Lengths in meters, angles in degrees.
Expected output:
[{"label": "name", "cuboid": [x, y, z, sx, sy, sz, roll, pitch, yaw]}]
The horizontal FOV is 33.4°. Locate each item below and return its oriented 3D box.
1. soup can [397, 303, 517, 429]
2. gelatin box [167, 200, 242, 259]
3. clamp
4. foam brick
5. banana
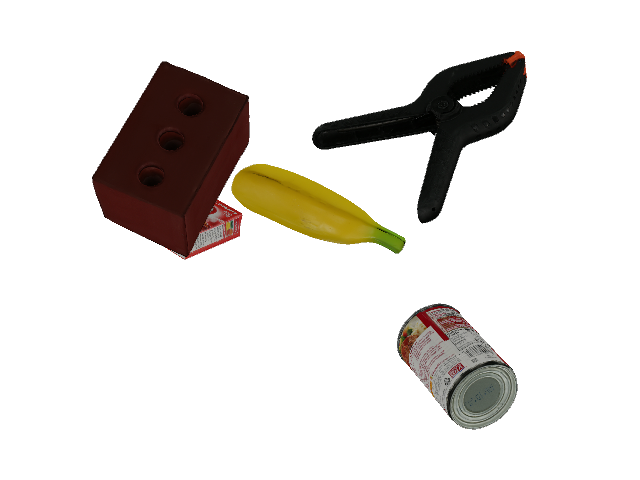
[{"label": "soup can", "cuboid": [0.119, 0.109, 0.933, 0.068, 0.068, 0.102, 0, 26, -23]}, {"label": "gelatin box", "cuboid": [-0.133, -0.022, 1.036, 0.089, 0.030, 0.073, 30, 37, 33]}, {"label": "clamp", "cuboid": [0.118, -0.105, 0.986, 0.209, 0.036, 0.165, -31, 48, -13]}, {"label": "foam brick", "cuboid": [-0.076, -0.042, 0.560, 0.053, 0.078, 0.051, 23, -21, 6]}, {"label": "banana", "cuboid": [-0.023, -0.027, 0.784, 0.069, 0.037, 0.198, 40, -9, -37]}]
